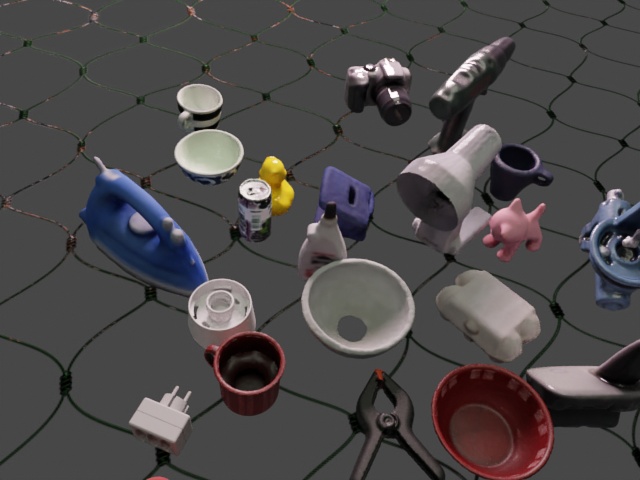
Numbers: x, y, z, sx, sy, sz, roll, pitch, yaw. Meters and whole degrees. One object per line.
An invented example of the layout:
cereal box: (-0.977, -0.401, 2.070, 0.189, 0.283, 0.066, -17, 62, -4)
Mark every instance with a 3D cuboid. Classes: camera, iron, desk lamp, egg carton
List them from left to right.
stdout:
iron: (-0.265, -0.022, 0.889, 0.257, 0.141, 0.119, 34, 54, 21)
camera: (0.134, -0.313, 1.214, 0.143, 0.101, 0.136, -5, 50, -10)
desk lamp: (0.216, -0.077, 0.945, 0.117, 0.213, 0.204, 37, 55, 23)
egg carton: (0.255, 0.115, 0.878, 0.107, 0.069, 0.150, -34, 60, -30)

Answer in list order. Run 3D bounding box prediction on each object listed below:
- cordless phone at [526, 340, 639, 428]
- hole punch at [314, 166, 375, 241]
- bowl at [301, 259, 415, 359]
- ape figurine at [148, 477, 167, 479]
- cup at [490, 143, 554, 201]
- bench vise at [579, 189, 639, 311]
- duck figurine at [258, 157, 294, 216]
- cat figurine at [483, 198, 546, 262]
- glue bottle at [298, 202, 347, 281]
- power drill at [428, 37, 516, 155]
cordless phone: (0.374, 0.174, 0.765, 0.147, 0.185, 0.094, -2, 49, -8)
hole punch: (0.045, -0.066, 0.996, 0.101, 0.091, 0.108, 8, 49, 1)
bowl: (0.053, 0.113, 0.854, 0.167, 0.075, 0.167, 3, 49, -4)
ape figurine: (-0.183, 0.306, 0.648, 0.076, 0.092, 0.078, 12, 49, 4)
cup: (0.369, -0.114, 1.073, 0.117, 0.095, 0.092, 30, 53, 18)
bench vise: (0.488, -0.022, 0.924, 0.121, 0.220, 0.207, -1, 49, -7)
duck figurine: (-0.084, -0.101, 1.015, 0.077, 0.086, 0.104, -2, 50, -8)
cat figurine: (0.335, -0.025, 0.976, 0.128, 0.118, 0.067, -22, 55, -23)
glue bottle: (0.008, 0.003, 0.878, 0.078, 0.173, 0.037, 4, 49, -3)
power drill: (0.287, -0.269, 1.122, 0.075, 0.208, 0.230, 35, 55, 23)
